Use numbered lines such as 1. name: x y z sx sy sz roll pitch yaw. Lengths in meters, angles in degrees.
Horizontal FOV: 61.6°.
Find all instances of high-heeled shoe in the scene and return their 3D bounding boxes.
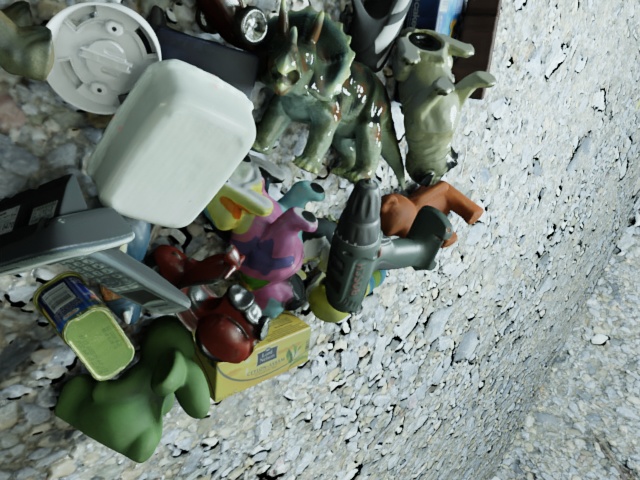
1. high-heeled shoe: 0.119 -0.354 0.741 0.249 0.086 0.145 -49 -36 -9

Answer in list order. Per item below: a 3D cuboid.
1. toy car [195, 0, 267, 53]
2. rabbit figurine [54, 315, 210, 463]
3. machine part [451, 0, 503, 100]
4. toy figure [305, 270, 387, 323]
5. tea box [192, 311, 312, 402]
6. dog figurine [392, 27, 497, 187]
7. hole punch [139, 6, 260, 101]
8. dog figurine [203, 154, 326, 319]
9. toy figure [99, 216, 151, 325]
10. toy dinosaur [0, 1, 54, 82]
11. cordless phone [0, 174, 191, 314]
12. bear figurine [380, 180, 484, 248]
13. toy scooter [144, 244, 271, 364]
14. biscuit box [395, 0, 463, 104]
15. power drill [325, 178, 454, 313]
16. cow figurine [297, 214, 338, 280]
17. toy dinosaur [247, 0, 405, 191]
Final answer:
1. toy car: -0.118 -0.271 0.525 0.053 0.089 0.202 -54 -40 -12
2. rabbit figurine: -0.213 0.169 0.661 0.121 0.159 0.170 46 -118 -40
3. machine part: 0.256 -0.317 0.874 0.179 0.056 0.179 12 -90 -75
4. toy figure: 0.055 0.068 0.913 0.180 0.089 0.082 -29 -54 -29
5. tea box: -0.107 0.157 0.788 0.169 0.098 0.068 -13 -60 -40
6. dog figurine: 0.149 -0.193 0.800 0.121 0.172 0.190 -6 -35 -17
7. hole punch: -0.135 -0.161 0.578 0.116 0.092 0.142 -2 -63 -42
8. dog figurine: -0.092 0.014 0.712 0.191 0.108 0.219 22 -57 -12
9. toy figure: -0.223 0.024 0.613 0.064 0.058 0.154 -27 -49 -62
10. toy dinosaur: -0.306 -0.171 0.382 0.198 0.105 0.470 -6 -72 -36
11. cordless phone: -0.230 0.030 0.540 0.184 0.147 0.089 47 -141 -45
12. bear figurine: 0.174 -0.038 0.949 0.196 0.132 0.120 -25 -20 -44
13. toy scooter: -0.121 0.069 0.650 0.183 0.135 0.075 53 -145 -16
14. biscuit box: 0.168 -0.308 0.830 0.059 0.063 0.202 -18 -56 -39
15. power drill: 0.104 0.002 0.801 0.207 0.086 0.231 -16 -45 -41
16. cow figurine: -0.002 -0.003 0.831 0.167 0.068 0.098 -16 -62 -41
17. toy dinosaur: 0.030 -0.179 0.726 0.404 0.131 0.192 3 -69 -55
